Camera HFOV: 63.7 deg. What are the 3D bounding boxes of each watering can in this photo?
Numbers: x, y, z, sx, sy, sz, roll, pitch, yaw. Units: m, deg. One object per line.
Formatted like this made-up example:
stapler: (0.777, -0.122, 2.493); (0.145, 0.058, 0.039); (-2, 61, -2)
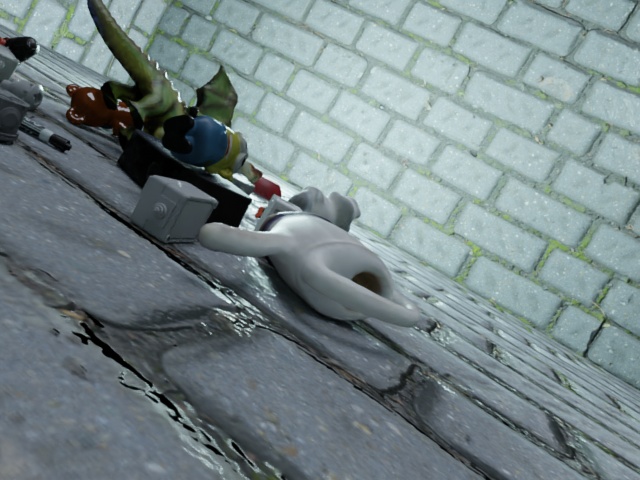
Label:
watering can: (-0.018, 0.022, 0.661); (0.344, 0.104, 0.227); (26, 6, -32)

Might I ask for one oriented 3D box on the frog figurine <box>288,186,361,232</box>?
frog figurine: (0.003, -0.054, 1.064); (0.122, 0.162, 0.136); (-8, -63, 47)

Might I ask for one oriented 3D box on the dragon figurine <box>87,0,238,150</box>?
dragon figurine: (-0.276, -0.275, 1.007); (0.246, 0.404, 0.123); (-27, 26, -37)
